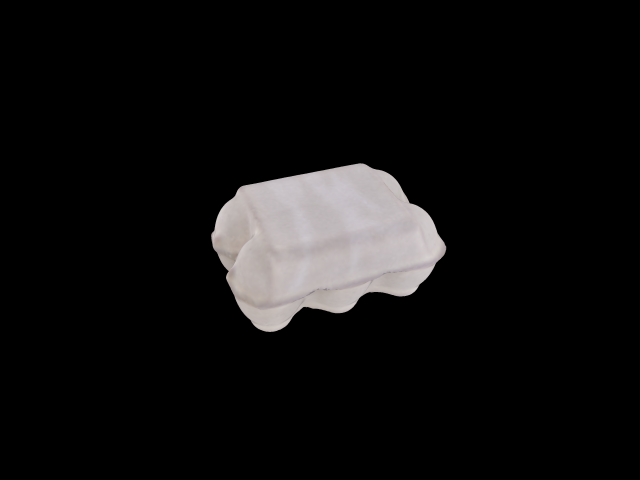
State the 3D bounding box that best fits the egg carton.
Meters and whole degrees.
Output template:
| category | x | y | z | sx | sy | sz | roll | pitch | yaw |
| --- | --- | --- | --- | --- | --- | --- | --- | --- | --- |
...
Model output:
| category | x | y | z | sx | sy | sz | roll | pitch | yaw |
| --- | --- | --- | --- | --- | --- | --- | --- | --- | --- |
| egg carton | 0.004 | 0.001 | 0.400 | 0.150 | 0.069 | 0.107 | -14 | 40 | -17 |
